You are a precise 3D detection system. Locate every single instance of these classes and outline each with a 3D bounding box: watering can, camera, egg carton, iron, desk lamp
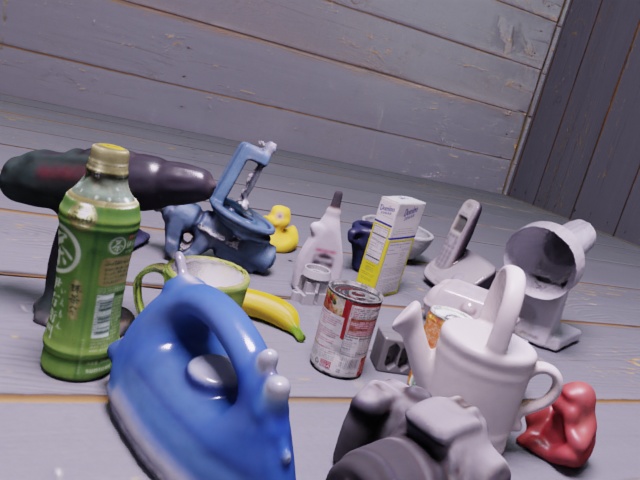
[{"bbox_3d":[0.162,0.117,0.593,0.173,0.194,0.100,11,14,-12],"label":"watering can"},{"bbox_3d":[0.063,0.174,0.463,0.137,0.101,0.142,1,19,-43],"label":"camera"},{"bbox_3d":[0.246,0.116,0.934,0.150,0.069,0.107,20,15,22],"label":"egg carton"},{"bbox_3d":[-0.080,0.115,0.470,0.119,0.141,0.257,2,19,-41],"label":"iron"},{"bbox_3d":[0.386,0.068,0.961,0.117,0.213,0.204,25,18,38],"label":"desk lamp"}]

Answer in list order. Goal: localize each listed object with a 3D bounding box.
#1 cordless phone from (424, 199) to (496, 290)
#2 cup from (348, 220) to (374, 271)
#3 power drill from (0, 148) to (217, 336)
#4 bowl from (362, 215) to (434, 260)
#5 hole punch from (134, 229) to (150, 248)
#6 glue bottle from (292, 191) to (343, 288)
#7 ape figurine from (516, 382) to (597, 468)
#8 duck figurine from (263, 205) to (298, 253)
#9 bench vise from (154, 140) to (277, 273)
[{"bbox_3d":[0.284,0.020,1.106,0.094,0.185,0.147,8,16,-25],"label":"cordless phone"},{"bbox_3d":[0.088,0.018,1.106,0.118,0.095,0.091,-1,21,-47],"label":"cup"},{"bbox_3d":[-0.239,-0.003,0.631,0.229,0.208,0.075,15,14,3],"label":"power drill"},{"bbox_3d":[0.166,0.003,1.285,0.167,0.075,0.167,13,14,-3],"label":"bowl"},{"bbox_3d":[-0.331,-0.041,0.931,0.101,0.091,0.108,15,14,1],"label":"hole punch"},{"bbox_3d":[0.008,0.003,0.924,0.078,0.173,0.037,9,15,-19],"label":"glue bottle"},{"bbox_3d":[0.263,0.192,0.610,0.076,0.092,0.078,13,14,-5],"label":"ape figurine"},{"bbox_3d":[-0.080,-0.026,1.130,0.077,0.086,0.105,24,17,35],"label":"duck figurine"},{"bbox_3d":[-0.155,-0.061,0.916,0.208,0.220,0.121,7,16,-27],"label":"bench vise"}]
